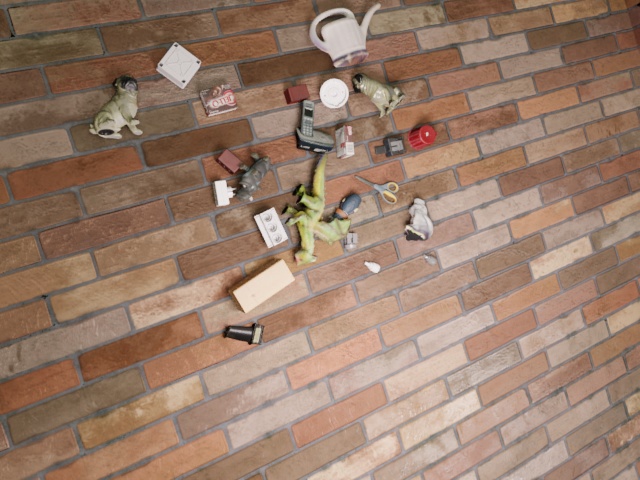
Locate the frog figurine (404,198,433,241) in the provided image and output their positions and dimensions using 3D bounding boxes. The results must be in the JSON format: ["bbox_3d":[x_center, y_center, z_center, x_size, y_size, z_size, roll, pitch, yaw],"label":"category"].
[{"bbox_3d":[0.403,-0.080,2.045,0.162,0.123,0.135,-63,141,-23],"label":"frog figurine"}]

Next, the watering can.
[{"bbox_3d":[0.125,-0.797,1.997,0.350,0.103,0.223,-23,95,-22],"label":"watering can"}]

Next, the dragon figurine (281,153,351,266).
[{"bbox_3d":[0.006,-0.095,1.881,0.241,0.122,0.414,35,76,-16],"label":"dragon figurine"}]
